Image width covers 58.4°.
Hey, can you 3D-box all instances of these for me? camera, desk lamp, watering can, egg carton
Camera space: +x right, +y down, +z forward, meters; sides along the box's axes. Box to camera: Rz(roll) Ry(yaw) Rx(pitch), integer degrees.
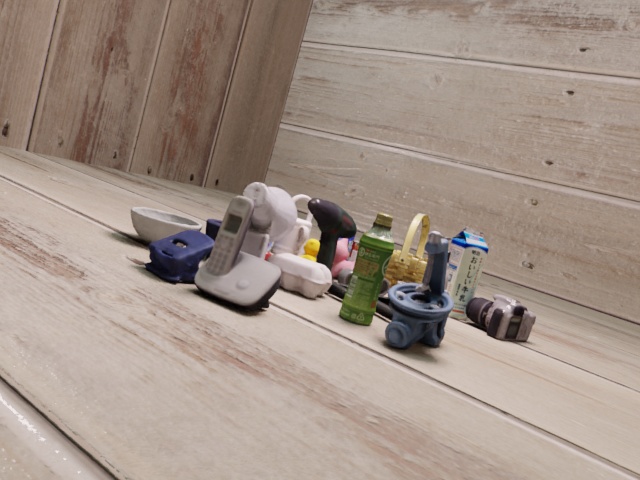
[{"bbox_3d":[0.451,0.186,1.447,0.144,0.101,0.136,11,8,-40],"label":"camera"},{"bbox_3d":[-0.135,-0.015,1.207,0.117,0.213,0.203,17,6,10],"label":"desk lamp"},{"bbox_3d":[-0.080,-0.046,1.744,0.172,0.194,0.101,20,7,37],"label":"watering can"},{"bbox_3d":[-0.050,0.077,1.278,0.150,0.069,0.107,18,6,17],"label":"egg carton"}]

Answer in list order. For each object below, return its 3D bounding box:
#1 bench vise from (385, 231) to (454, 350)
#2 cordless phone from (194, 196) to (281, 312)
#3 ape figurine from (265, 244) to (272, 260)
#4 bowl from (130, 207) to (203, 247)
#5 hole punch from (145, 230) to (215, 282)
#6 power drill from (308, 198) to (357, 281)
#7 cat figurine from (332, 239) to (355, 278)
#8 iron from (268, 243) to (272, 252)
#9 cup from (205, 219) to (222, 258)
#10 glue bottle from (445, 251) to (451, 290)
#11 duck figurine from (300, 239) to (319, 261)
[{"bbox_3d":[0.199,0.090,1.083,0.121,0.220,0.208,17,6,14],"label":"bench vise"},{"bbox_3d":[-0.131,0.022,1.009,0.147,0.185,0.094,18,6,24],"label":"cordless phone"},{"bbox_3d":[-0.151,0.022,1.422,0.076,0.092,0.077,13,6,-23],"label":"ape figurine"},{"bbox_3d":[-0.363,-0.021,1.336,0.167,0.075,0.167,16,6,-1],"label":"bowl"},{"bbox_3d":[-0.262,0.026,1.080,0.108,0.091,0.101,21,8,40],"label":"hole punch"},{"bbox_3d":[0.013,0.005,1.445,0.075,0.208,0.230,19,7,27],"label":"power drill"},{"bbox_3d":[0.062,0.052,1.581,0.127,0.118,0.067,19,7,29],"label":"cat figurine"},{"bbox_3d":[-0.184,-0.038,1.654,0.119,0.141,0.258,15,6,-6],"label":"iron"},{"bbox_3d":[-0.218,0.009,1.343,0.117,0.095,0.092,16,6,3],"label":"cup"},{"bbox_3d":[0.280,0.109,1.360,0.037,0.173,0.078,19,6,26],"label":"glue bottle"},{"bbox_3d":[-0.028,0.040,1.614,0.077,0.086,0.105,16,6,6],"label":"duck figurine"}]
